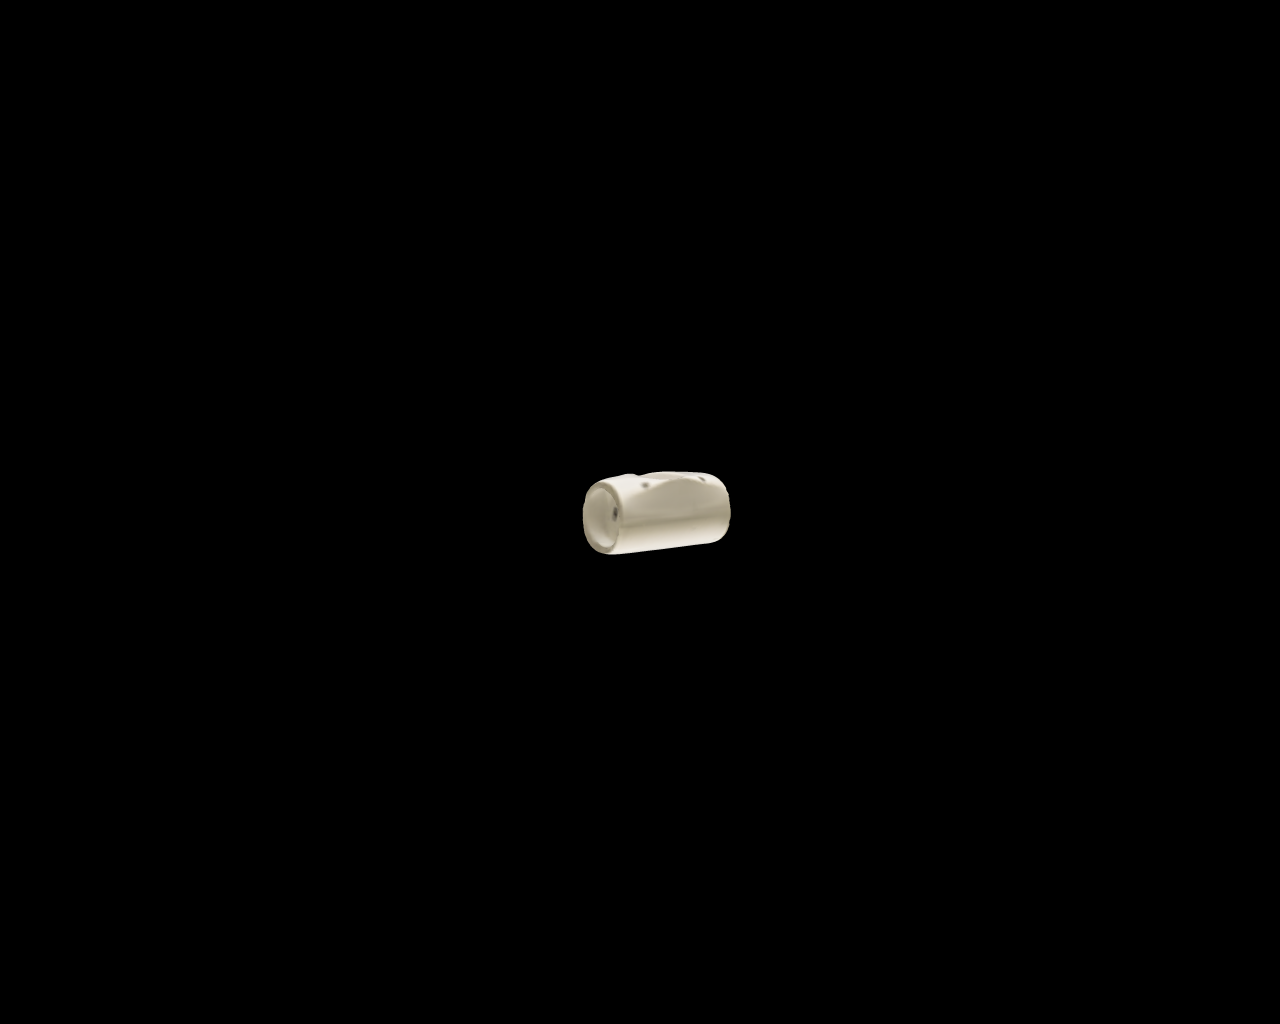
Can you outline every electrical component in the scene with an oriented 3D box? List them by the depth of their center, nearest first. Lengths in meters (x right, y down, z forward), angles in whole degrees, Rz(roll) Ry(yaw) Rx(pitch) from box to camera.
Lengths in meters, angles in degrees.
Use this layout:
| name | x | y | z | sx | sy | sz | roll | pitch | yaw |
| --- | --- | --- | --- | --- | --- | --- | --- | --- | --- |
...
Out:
| name | x | y | z | sx | sy | sz | roll | pitch | yaw |
| --- | --- | --- | --- | --- | --- | --- | --- | --- | --- |
| electrical component | 0.001 | -0.003 | 0.650 | 0.077 | 0.043 | 0.079 | -6 | 11 | -32 |
